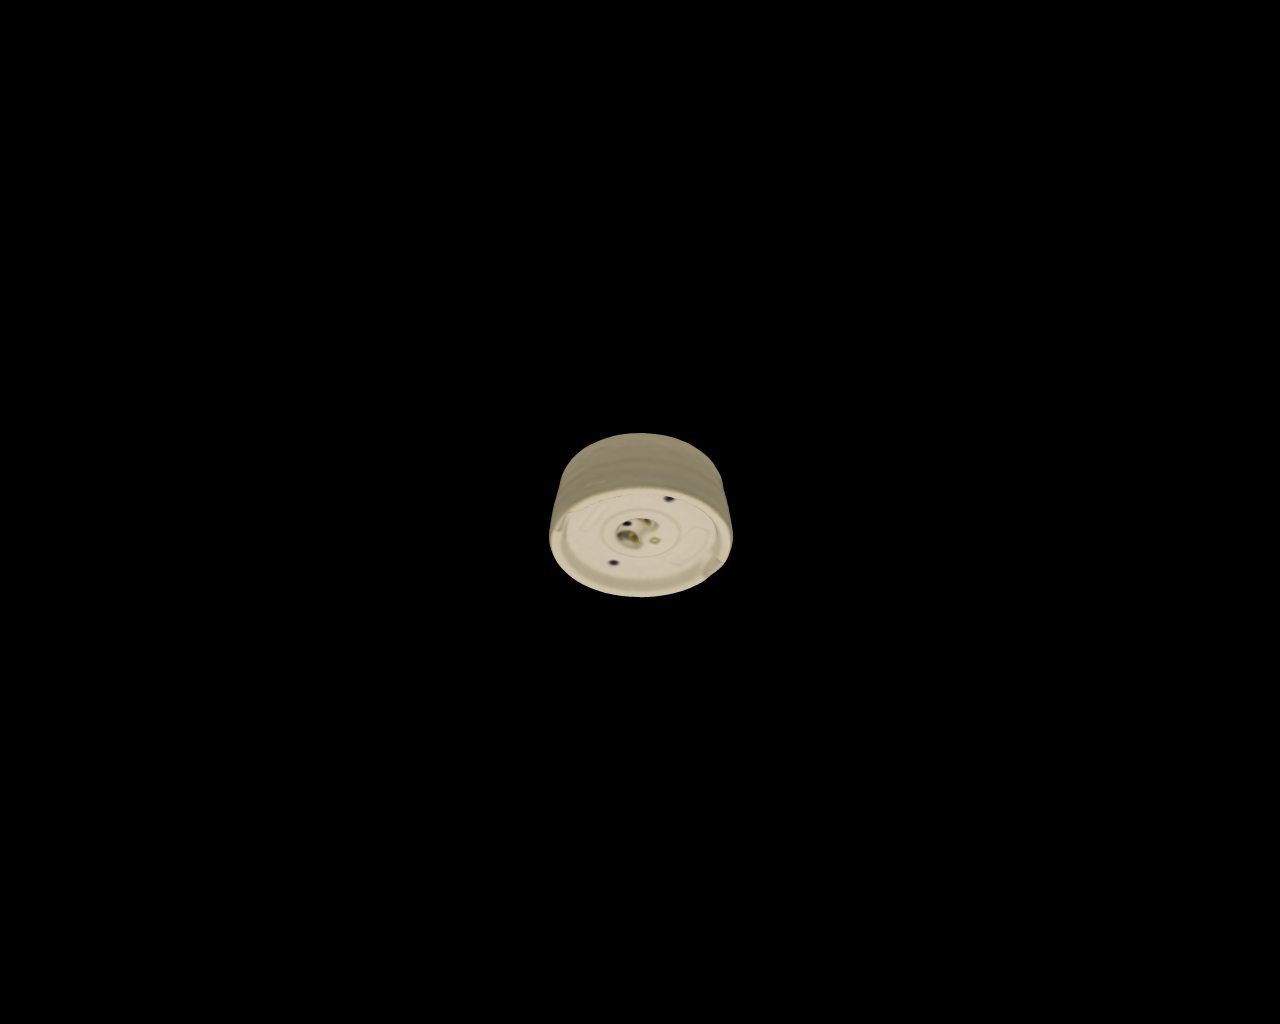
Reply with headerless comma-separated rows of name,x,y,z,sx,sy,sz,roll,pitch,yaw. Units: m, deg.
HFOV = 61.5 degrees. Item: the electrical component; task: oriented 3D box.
electrical component,0.001,-0.003,0.650,0.108,0.060,0.108,0,-39,0
